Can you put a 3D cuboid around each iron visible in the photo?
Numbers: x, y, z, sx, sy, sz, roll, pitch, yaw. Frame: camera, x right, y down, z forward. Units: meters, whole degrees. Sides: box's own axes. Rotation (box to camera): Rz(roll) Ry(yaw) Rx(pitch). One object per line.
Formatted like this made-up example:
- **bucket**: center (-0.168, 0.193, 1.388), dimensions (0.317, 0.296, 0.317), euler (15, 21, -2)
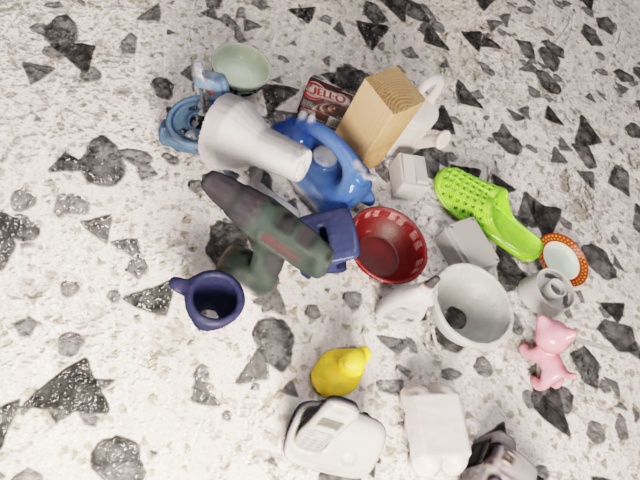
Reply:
- **iron**: center (0.003, -0.161, 1.078), dimensions (0.119, 0.141, 0.258), euler (-37, 80, -33)

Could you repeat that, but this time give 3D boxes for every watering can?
- **watering can**: center (0.199, -0.259, 1.177), dimensions (0.173, 0.194, 0.101), euler (37, 56, 1)

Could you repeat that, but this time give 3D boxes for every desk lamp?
- **desk lamp**: center (-0.107, -0.120, 0.968), dimensions (0.203, 0.213, 0.118), euler (34, 56, -1)

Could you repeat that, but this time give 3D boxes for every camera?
- **camera**: center (0.303, 0.398, 0.913), dimensions (0.137, 0.100, 0.143), euler (37, 56, 1)

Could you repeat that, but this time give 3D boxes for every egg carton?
- **egg carton**: center (0.185, 0.308, 0.935), dimensions (0.107, 0.069, 0.150), euler (3, 62, -20)

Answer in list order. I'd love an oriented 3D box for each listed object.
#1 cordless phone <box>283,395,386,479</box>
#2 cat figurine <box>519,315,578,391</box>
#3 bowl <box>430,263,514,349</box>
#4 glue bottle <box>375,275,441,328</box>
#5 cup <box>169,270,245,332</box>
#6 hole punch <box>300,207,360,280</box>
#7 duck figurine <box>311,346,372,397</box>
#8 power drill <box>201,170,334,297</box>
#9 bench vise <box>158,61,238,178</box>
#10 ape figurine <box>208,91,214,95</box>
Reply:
- **cordless phone**: center (0.037, 0.277, 0.824), dimensions (0.148, 0.185, 0.094), euler (17, 58, -12)
- **cat figurine**: center (0.432, 0.204, 1.059), dimensions (0.067, 0.117, 0.127), euler (-6, 65, -24)
- **bowl**: center (0.268, 0.131, 1.061), dimensions (0.168, 0.074, 0.167), euler (10, 60, -16)
- **glue bottle**: center (0.160, 0.100, 0.977), dimensions (0.078, 0.173, 0.037), euler (19, 57, -10)
- **cup**: center (-0.182, 0.100, 0.890), dimensions (0.118, 0.095, 0.092), euler (23, 57, -8)
- **hole punch**: center (0.009, 0.004, 1.020), dimensions (0.101, 0.091, 0.108), euler (-3, 64, -22)
- **duck figurine**: center (0.040, 0.206, 0.924), dimensions (0.105, 0.086, 0.077), euler (-26, 74, -31)
- **power drill**: center (-0.099, 0.004, 0.907), dimensions (0.230, 0.208, 0.076), euler (28, 56, -5)
- **bench vise**: center (-0.167, -0.214, 0.993), dimensions (0.208, 0.219, 0.121), euler (3, 62, -20)
- **ape figurine**: center (-0.192, -0.256, 1.083), dimensions (0.076, 0.092, 0.078), euler (12, 59, -15)
